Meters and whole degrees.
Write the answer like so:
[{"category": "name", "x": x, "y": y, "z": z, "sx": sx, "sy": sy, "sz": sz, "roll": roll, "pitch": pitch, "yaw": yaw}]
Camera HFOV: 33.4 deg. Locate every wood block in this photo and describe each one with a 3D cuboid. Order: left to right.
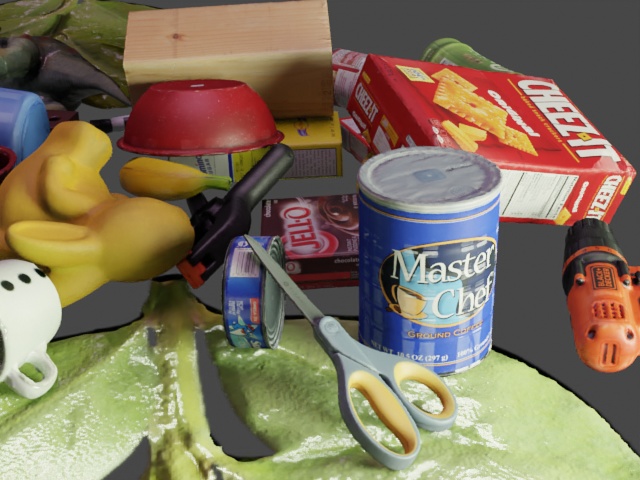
[{"category": "wood block", "x": -0.091, "y": -0.183, "z": 1.105, "sx": 0.206, "sy": 0.090, "sz": 0.091, "roll": -3, "pitch": 49, "yaw": 0}]

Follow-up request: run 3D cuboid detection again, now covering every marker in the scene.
[{"category": "marker", "x": -0.206, "y": -0.136, "z": 1.216, "sx": 0.121, "sy": 0.020, "sz": 0.020, "roll": -11, "pitch": 29, "yaw": -18}]

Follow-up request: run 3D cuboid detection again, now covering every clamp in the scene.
[{"category": "clamp", "x": -0.080, "y": -0.024, "z": 0.936, "sx": 0.120, "sy": 0.039, "sz": 0.171, "roll": -33, "pitch": 25, "yaw": 23}]

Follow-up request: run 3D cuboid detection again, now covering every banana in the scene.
[{"category": "banana", "x": -0.150, "y": -0.054, "z": 0.983, "sx": 0.069, "sy": 0.037, "sz": 0.198, "roll": 16, "pitch": -1, "yaw": -28}]

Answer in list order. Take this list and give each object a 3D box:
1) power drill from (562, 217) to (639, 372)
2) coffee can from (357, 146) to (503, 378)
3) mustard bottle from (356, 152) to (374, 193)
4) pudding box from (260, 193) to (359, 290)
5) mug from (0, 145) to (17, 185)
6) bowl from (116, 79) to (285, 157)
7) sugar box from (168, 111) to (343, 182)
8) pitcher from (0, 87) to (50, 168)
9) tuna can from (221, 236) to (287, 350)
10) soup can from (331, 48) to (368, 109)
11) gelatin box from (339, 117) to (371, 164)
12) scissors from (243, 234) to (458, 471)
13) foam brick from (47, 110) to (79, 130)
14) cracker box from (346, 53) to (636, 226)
[{"category": "power drill", "x": 0.282, "y": 0.038, "z": 0.821, "sx": 0.188, "sy": 0.057, "sz": 0.184, "roll": 0, "pitch": 31, "yaw": 9}, {"category": "coffee can", "x": 0.078, "y": 0.015, "z": 0.783, "sx": 0.103, "sy": 0.140, "sz": 0.103, "roll": -1, "pitch": 28, "yaw": 0}, {"category": "mustard bottle", "x": 0.088, "y": -0.056, "z": 1.003, "sx": 0.096, "sy": 0.058, "sz": 0.191, "roll": 28, "pitch": 35, "yaw": 10}, {"category": "pudding box", "x": -0.006, "y": 0.001, "z": 0.922, "sx": 0.090, "sy": 0.039, "sz": 0.113, "roll": -3, "pitch": 27, "yaw": 0}, {"category": "mug", "x": -0.308, "y": -0.027, "z": 0.945, "sx": 0.093, "sy": 0.081, "sz": 0.117, "roll": -14, "pitch": 30, "yaw": -22}, {"category": "bowl", "x": -0.115, "y": -0.121, "z": 1.017, "sx": 0.162, "sy": 0.055, "sz": 0.162, "roll": -1, "pitch": 15, "yaw": 0}, {"category": "sugar box", "x": -0.066, "y": -0.097, "z": 1.107, "sx": 0.176, "sy": 0.048, "sz": 0.093, "roll": -1, "pitch": 27, "yaw": -2}, {"category": "pitcher", "x": -0.395, "y": -0.107, "z": 1.031, "sx": 0.243, "sy": 0.145, "sz": 0.149, "roll": 6, "pitch": 11, "yaw": 2}, {"category": "tuna can", "x": -0.049, "y": 0.039, "z": 0.802, "sx": 0.034, "sy": 0.086, "sz": 0.086, "roll": 1, "pitch": 28, "yaw": 9}, {"category": "soup can", "x": 0.056, "y": -0.180, "z": 1.236, "sx": 0.102, "sy": 0.068, "sz": 0.068, "roll": 19, "pitch": 34, "yaw": 33}, {"category": "gelatin box", "x": 0.067, "y": -0.107, "z": 1.137, "sx": 0.073, "sy": 0.030, "sz": 0.089, "roll": -11, "pitch": 29, "yaw": -20}, {"category": "scissors", "x": 0.025, "y": 0.068, "z": 0.738, "sx": 0.096, "sy": 0.016, "sz": 0.202, "roll": -4, "pitch": 50, "yaw": -34}, {"category": "foam brick", "x": -0.298, "y": -0.107, "z": 1.130, "sx": 0.078, "sy": 0.051, "sz": 0.053, "roll": 4, "pitch": 28, "yaw": 10}, {"category": "cracker box", "x": 0.153, "y": -0.091, "z": 0.968, "sx": 0.213, "sy": 0.072, "sz": 0.164, "roll": 2, "pitch": 39, "yaw": -26}]
